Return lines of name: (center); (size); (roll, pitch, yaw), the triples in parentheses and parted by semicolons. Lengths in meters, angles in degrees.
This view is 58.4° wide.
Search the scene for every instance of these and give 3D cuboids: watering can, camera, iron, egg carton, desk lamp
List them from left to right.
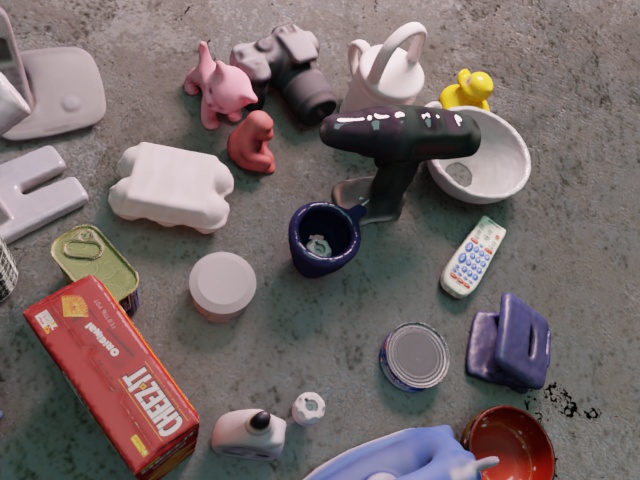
desk lamp: (-0.381, -0.083, 0.618); (0.204, 0.213, 0.118); (-34, 76, -26)
egg carton: (-0.190, -0.066, 0.742); (0.150, 0.069, 0.107); (9, 62, -10)
camera: (-0.045, -0.240, 0.849); (0.143, 0.100, 0.136); (-25, 72, -24)
iron: (0.060, 0.273, 0.598); (0.259, 0.141, 0.118); (-13, 68, -20)
watering can: (0.106, -0.229, 0.830); (0.173, 0.194, 0.101); (32, 61, 3)

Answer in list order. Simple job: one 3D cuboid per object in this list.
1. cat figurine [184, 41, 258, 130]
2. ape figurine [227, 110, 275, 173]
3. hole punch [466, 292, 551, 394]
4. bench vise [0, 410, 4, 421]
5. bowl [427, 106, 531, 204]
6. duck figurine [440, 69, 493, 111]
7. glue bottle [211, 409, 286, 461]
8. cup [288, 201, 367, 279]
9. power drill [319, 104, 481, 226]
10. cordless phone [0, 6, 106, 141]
cat figurine: (-0.140, -0.221, 0.805); (0.067, 0.117, 0.127); (-23, 72, -23)
ape figurine: (-0.088, -0.142, 0.794); (0.076, 0.092, 0.078); (18, 61, -5)
hole punch: (0.258, 0.134, 0.748); (0.101, 0.091, 0.109); (19, 61, -5)
bench vise: (-0.406, 0.120, 0.507); (0.207, 0.219, 0.121); (16, 61, -6)
bowl: (0.229, -0.118, 0.875); (0.167, 0.074, 0.167); (6, 63, -12)
duck figurine: (0.251, -0.230, 0.931); (0.078, 0.086, 0.104); (-30, 75, -25)
glue bottle: (-0.067, 0.196, 0.585); (0.078, 0.173, 0.037); (13, 62, -8)
cup: (0.007, 0.003, 0.745); (0.118, 0.095, 0.091); (-36, 77, -27)
power drill: (0.087, -0.100, 0.753); (0.230, 0.208, 0.075); (-12, 67, -19)
cordless phone: (-0.351, -0.214, 0.707); (0.148, 0.185, 0.094); (-20, 71, -22)
